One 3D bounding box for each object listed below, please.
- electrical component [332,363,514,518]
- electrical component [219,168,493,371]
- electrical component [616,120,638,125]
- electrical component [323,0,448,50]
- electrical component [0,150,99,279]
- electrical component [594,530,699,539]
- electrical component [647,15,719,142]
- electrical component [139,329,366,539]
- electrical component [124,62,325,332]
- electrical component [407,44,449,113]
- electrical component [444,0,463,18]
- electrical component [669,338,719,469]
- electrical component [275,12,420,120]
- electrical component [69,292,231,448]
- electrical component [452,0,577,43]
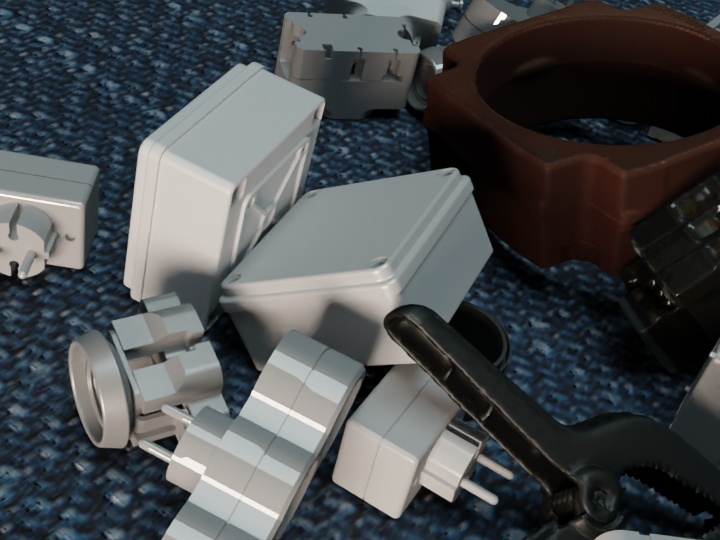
[{"bbox_3d":[0.038,0.088,0.527,0.077,0.047,0.065,28,43,16],"label":"electrical component"},{"bbox_3d":[0.000,0.000,0.573,0.109,0.056,0.108,-6,29,33],"label":"electrical component"},{"bbox_3d":[0.215,-0.146,0.823,0.040,0.078,0.040,8,55,-12],"label":"electrical component"},{"bbox_3d":[0.019,-0.197,0.826,0.089,0.050,0.055,13,60,-1],"label":"electrical component"},{"bbox_3d":[-0.183,-0.022,0.585,0.066,0.047,0.076,9,40,-5],"label":"electrical component"},{"bbox_3d":[0.116,0.161,0.419,0.078,0.113,0.057,9,38,-7],"label":"electrical component"},{"bbox_3d":[0.298,-0.153,0.841,0.062,0.089,0.150,33,44,20],"label":"electrical component"},{"bbox_3d":[-0.060,0.084,0.473,0.074,0.052,0.138,26,63,7],"label":"electrical component"},{"bbox_3d":[-0.074,-0.041,0.593,0.056,0.108,0.108,27,42,10],"label":"electrical component"},{"bbox_3d":[0.065,-0.140,0.792,0.055,0.048,0.066,-10,46,-36],"label":"electrical component"},{"bbox_3d":[0.045,-0.222,0.881,0.078,0.040,0.040,6,42,-11],"label":"electrical component"},{"bbox_3d":[0.208,0.064,0.566,0.061,0.096,0.062,29,43,16],"label":"electrical component"},{"bbox_3d":[-0.011,-0.145,0.767,0.089,0.055,0.050,-2,44,-19],"label":"electrical component"},{"bbox_3d":[-0.104,0.053,0.517,0.057,0.058,0.078,-13,60,-28],"label":"electrical component"},{"bbox_3d":[0.139,-0.182,0.805,0.138,0.073,0.052,9,34,-40],"label":"electrical component"}]
